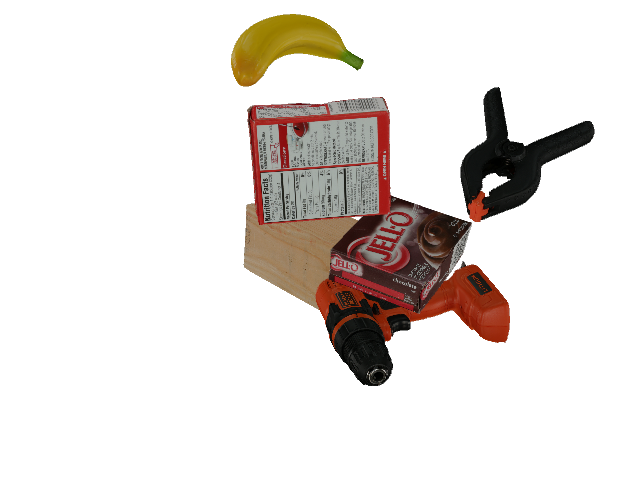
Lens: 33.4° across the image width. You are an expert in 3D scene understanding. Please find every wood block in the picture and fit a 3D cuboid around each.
[{"bbox_3d":[-0.003,0.017,1.300,0.090,0.090,0.206,-7,19,-33],"label":"wood block"}]

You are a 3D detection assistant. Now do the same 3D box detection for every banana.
[{"bbox_3d":[-0.031,-0.179,0.984,0.070,0.037,0.197,39,32,20],"label":"banana"}]

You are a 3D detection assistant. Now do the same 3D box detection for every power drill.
[{"bbox_3d":[0.100,0.084,1.127,0.187,0.057,0.184,-6,28,-12],"label":"power drill"}]

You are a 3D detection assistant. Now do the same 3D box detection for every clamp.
[{"bbox_3d":[0.186,-0.091,1.085,0.120,0.039,0.171,29,56,30],"label":"clamp"}]

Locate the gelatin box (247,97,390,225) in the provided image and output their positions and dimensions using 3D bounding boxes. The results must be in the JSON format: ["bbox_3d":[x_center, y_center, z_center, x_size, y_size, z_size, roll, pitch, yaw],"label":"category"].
[{"bbox_3d":[0.000,-0.051,0.687,0.089,0.073,0.030,-4,28,-2],"label":"gelatin box"}]

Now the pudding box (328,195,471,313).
[{"bbox_3d":[0.071,0.009,0.946,0.090,0.039,0.113,21,36,20],"label":"pudding box"}]
